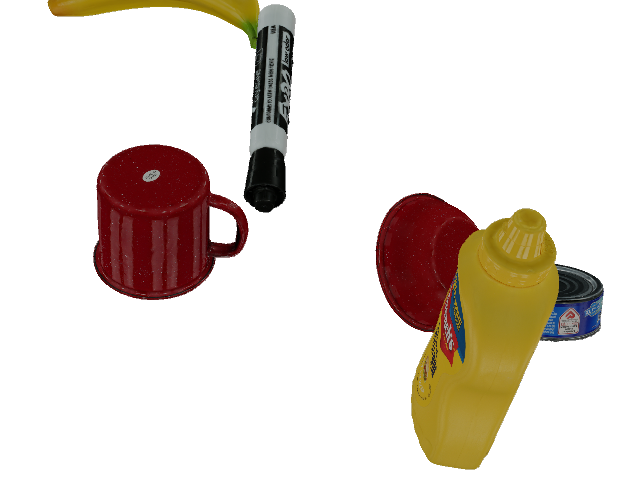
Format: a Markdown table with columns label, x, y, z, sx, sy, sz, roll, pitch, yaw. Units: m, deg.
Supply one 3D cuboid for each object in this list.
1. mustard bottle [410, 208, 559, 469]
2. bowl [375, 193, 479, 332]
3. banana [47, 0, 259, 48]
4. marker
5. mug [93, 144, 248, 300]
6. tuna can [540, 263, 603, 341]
| label | x | y | z | sx | sy | sz | roll | pitch | yaw |
| --- | --- | --- | --- | --- | --- | --- | --- | --- | --- |
| mustard bottle | 0.099 | 0.050 | 0.633 | 0.058 | 0.096 | 0.192 | 10 | -41 | -1 |
| bowl | 0.140 | 0.022 | 1.208 | 0.161 | 0.162 | 0.055 | 0 | -7 | -40 |
| banana | -0.132 | -0.207 | 0.902 | 0.198 | 0.069 | 0.037 | 10 | -41 | 16 |
| marker | -0.023 | -0.064 | 0.504 | 0.020 | 0.121 | 0.020 | 1 | -35 | 1 |
| mug | -0.111 | -0.015 | 0.791 | 0.117 | 0.081 | 0.093 | 9 | 43 | 2 |
| tuna can | 0.177 | 0.046 | 0.833 | 0.086 | 0.034 | 0.086 | 1 | 19 | -1 |
